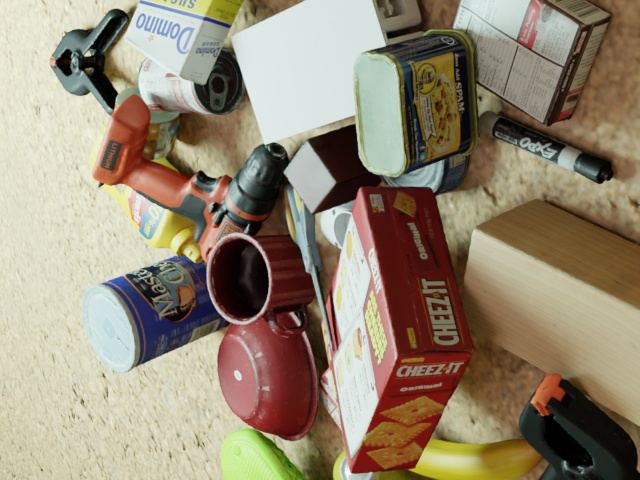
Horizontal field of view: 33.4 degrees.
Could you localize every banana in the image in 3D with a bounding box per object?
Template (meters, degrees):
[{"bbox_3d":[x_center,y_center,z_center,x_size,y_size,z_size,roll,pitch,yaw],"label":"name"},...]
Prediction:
[{"bbox_3d":[0.123,0.198,0.990,0.198,0.037,0.069,4,139,38],"label":"banana"}]

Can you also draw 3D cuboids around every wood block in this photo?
[{"bbox_3d":[0.215,0.056,0.799,0.206,0.090,0.091,29,127,36],"label":"wood block"}]

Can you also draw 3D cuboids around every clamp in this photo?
[{"bbox_3d":[-0.268,-0.217,1.249,0.172,0.039,0.120,24,107,46],"label":"clamp"},{"bbox_3d":[0.205,0.174,0.841,0.165,0.036,0.210,5,142,50],"label":"clamp"}]

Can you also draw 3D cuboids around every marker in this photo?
[{"bbox_3d":[0.177,-0.073,0.838,0.121,0.020,0.020,30,127,36],"label":"marker"}]

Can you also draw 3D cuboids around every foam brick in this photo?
[{"bbox_3d":[0.018,-0.066,0.972,0.053,0.078,0.051,56,140,16],"label":"foam brick"}]

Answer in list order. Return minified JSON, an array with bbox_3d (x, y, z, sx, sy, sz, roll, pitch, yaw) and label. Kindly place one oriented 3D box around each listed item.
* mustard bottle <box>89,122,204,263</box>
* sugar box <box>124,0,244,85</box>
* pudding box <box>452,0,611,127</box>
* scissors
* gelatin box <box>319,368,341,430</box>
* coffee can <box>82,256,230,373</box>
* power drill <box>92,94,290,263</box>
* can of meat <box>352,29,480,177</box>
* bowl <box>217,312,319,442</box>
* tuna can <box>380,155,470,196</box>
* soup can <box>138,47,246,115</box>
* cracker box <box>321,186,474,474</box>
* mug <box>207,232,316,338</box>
[{"bbox_3d":[-0.189,-0.048,1.224,0.192,0.058,0.096,50,131,20],"label":"mustard bottle"},{"bbox_3d":[-0.115,-0.248,1.015,0.093,0.048,0.176,36,106,32],"label":"sugar box"},{"bbox_3d":[0.154,-0.153,0.813,0.114,0.039,0.090,41,135,32],"label":"pudding box"},{"bbox_3d":[-0.007,0.001,1.000,0.202,0.016,0.096,-111,21,-48],"label":"scissors"},{"bbox_3d":[0.038,0.155,1.085,0.073,0.030,0.089,53,139,16],"label":"gelatin box"},{"bbox_3d":[-0.183,0.078,1.209,0.103,0.140,0.103,23,123,40],"label":"coffee can"},{"bbox_3d":[-0.134,-0.069,1.104,0.187,0.057,0.185,33,133,1],"label":"power drill"},{"bbox_3d":[0.074,-0.106,0.830,0.058,0.083,0.102,15,118,46],"label":"can of meat"},{"bbox_3d":[-0.066,0.143,1.148,0.162,0.055,0.162,19,113,54],"label":"bowl"},{"bbox_3d":[0.086,-0.077,0.925,0.086,0.033,0.086,22,122,40],"label":"tuna can"},{"bbox_3d":[-0.134,-0.164,1.103,0.102,0.068,0.068,9,113,46],"label":"soup can"},{"bbox_3d":[0.060,0.082,0.916,0.214,0.072,0.164,105,159,-53],"label":"cracker box"},{"bbox_3d":[-0.049,0.046,1.078,0.093,0.081,0.117,-46,64,33],"label":"mug"}]
